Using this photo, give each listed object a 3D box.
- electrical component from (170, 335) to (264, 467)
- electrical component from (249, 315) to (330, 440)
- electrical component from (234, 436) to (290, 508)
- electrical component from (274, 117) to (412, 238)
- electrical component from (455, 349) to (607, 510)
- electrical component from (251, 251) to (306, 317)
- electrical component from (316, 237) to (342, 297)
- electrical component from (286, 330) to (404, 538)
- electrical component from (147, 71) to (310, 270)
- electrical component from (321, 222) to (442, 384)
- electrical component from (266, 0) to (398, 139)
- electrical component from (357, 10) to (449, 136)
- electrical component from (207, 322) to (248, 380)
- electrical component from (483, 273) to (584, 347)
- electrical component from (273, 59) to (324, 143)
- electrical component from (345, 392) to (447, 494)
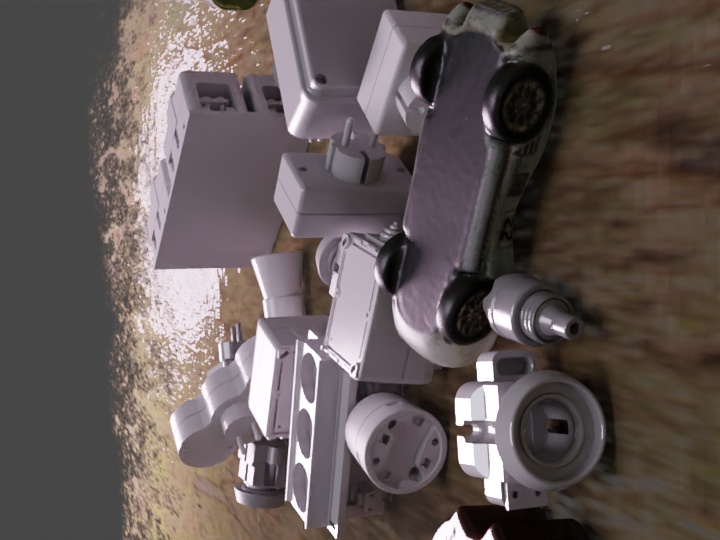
[{"bbox_3d":[-0.102,0.123,0.915,0.138,0.052,0.073,-44,43,16],"label":"electrical component"},{"bbox_3d":[-0.049,0.087,0.838,0.061,0.062,0.096,-132,46,-57],"label":"electrical component"},{"bbox_3d":[-0.085,0.178,0.950,0.066,0.048,0.055,-173,89,-67],"label":"electrical component"},{"bbox_3d":[-0.005,-0.065,0.696,0.047,0.083,0.075,-120,36,-48],"label":"electrical component"},{"bbox_3d":[0.084,0.078,0.530,0.057,0.058,0.078,165,103,-69],"label":"electrical component"},{"bbox_3d":[-0.065,0.020,0.899,0.044,0.044,0.065,164,99,-66],"label":"electrical component"},{"bbox_3d":[0.000,0.000,0.739,0.055,0.048,0.066,46,133,48],"label":"electrical component"},{"bbox_3d":[-0.011,0.111,0.748,0.079,0.063,0.121,-145,57,-62],"label":"electrical component"},{"bbox_3d":[-0.117,-0.084,0.930,0.186,0.105,0.060,114,146,-45],"label":"electrical component"},{"bbox_3d":[0.022,0.018,0.676,0.062,0.061,0.096,-147,66,-63],"label":"electrical component"},{"bbox_3d":[-0.014,-0.150,0.720,0.057,0.078,0.113,124,138,-59],"label":"electrical component"},{"bbox_3d":[0.038,-0.105,0.638,0.076,0.047,0.065,-113,31,-41],"label":"electrical component"},{"bbox_3d":[-0.113,0.088,1.006,0.066,0.047,0.076,146,120,-63],"label":"electrical component"},{"bbox_3d":[0.090,0.022,0.541,0.061,0.035,0.035,-156,67,-63],"label":"electrical component"},{"bbox_3d":[-0.033,-0.136,0.810,0.077,0.043,0.079,-170,79,-66],"label":"electrical component"},{"bbox_3d":[0.021,0.108,0.685,0.047,0.055,0.055,-151,62,-68],"label":"electrical component"}]
